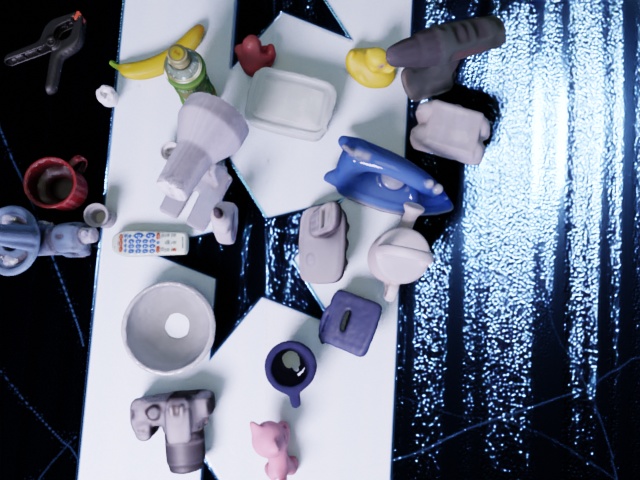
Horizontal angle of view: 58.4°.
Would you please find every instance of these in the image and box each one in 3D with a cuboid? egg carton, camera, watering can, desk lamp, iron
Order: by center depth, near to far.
[{"bbox_3d":[-0.211,-0.132,1.006,0.118,0.213,0.203,25,84,0],"label":"desk lamp"},{"bbox_3d":[-0.259,0.342,1.014,0.143,0.100,0.137,-5,85,-3],"label":"camera"},{"bbox_3d":[0.144,0.020,1.018,0.101,0.194,0.173,-7,85,-3],"label":"watering can"},{"bbox_3d":[0.143,-0.115,1.057,0.258,0.141,0.119,20,84,-1],"label":"iron"},{"bbox_3d":[0.252,-0.208,1.108,0.150,0.069,0.107,15,84,-1],"label":"egg carton"}]

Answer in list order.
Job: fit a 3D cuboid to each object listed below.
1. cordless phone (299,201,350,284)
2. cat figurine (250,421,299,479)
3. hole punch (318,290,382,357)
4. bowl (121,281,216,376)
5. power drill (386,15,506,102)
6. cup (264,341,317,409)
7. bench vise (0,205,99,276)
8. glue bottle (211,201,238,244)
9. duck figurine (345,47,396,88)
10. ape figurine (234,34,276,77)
[{"bbox_3d":[0.009,0.004,1.017,0.094,0.185,0.148,-1,84,-2],"label":"cordless phone"},{"bbox_3d":[-0.081,0.371,1.012,0.067,0.117,0.128,-17,85,-4],"label":"cat figurine"},{"bbox_3d":[0.053,0.154,1.052,0.101,0.091,0.109,20,84,0],"label":"hole punch"},{"bbox_3d":[-0.269,0.160,1.045,0.167,0.074,0.167,0,84,-3],"label":"bowl"},{"bbox_3d":[0.214,-0.330,1.048,0.229,0.208,0.075,-21,86,-4],"label":"power drill"},{"bbox_3d":[-0.050,0.239,1.037,0.091,0.095,0.118,-9,85,-3],"label":"cup"},{"bbox_3d":[-0.501,-0.015,0.977,0.207,0.219,0.121,-22,86,-4],"label":"bench vise"},{"bbox_3d":[-0.173,-0.037,1.019,0.037,0.173,0.078,1,84,-2],"label":"glue bottle"},{"bbox_3d":[0.101,-0.344,1.105,0.104,0.086,0.077,25,84,0],"label":"duck figurine"},{"bbox_3d":[-0.126,-0.359,1.092,0.078,0.092,0.076,18,84,-1],"label":"ape figurine"}]
